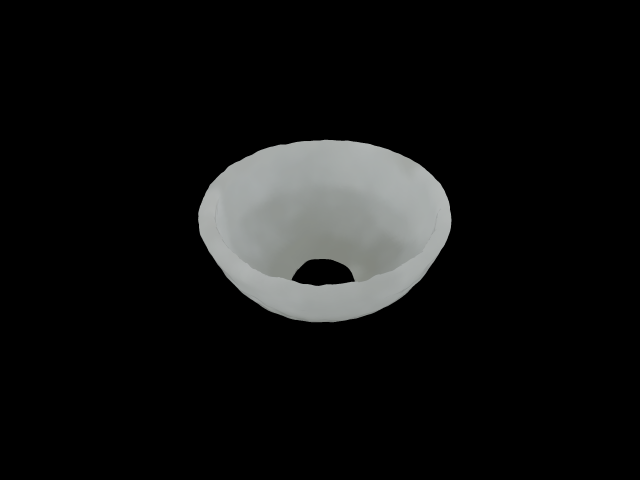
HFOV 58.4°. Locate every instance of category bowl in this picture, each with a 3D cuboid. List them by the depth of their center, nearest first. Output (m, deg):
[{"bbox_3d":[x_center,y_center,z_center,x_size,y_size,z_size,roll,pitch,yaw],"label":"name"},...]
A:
[{"bbox_3d":[0.004,0.001,0.400,0.167,0.075,0.167,0,40,0],"label":"bowl"}]
